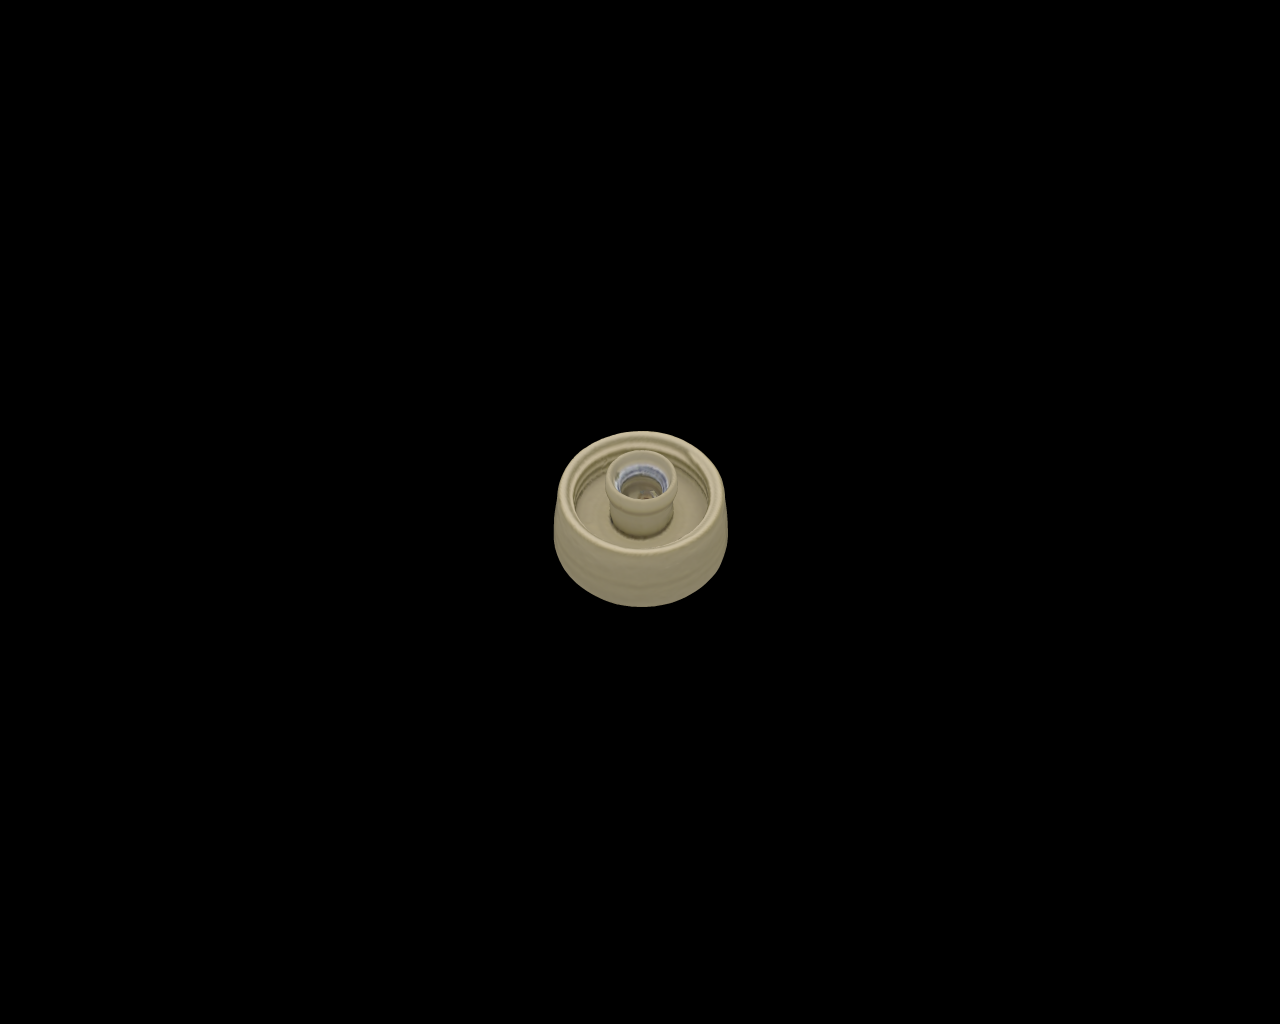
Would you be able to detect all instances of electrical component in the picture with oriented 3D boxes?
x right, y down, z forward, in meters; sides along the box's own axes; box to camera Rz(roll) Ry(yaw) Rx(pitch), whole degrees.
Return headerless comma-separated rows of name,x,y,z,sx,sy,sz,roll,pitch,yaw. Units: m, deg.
electrical component,0.001,-0.003,0.650,0.108,0.108,0.060,0,-40,0
